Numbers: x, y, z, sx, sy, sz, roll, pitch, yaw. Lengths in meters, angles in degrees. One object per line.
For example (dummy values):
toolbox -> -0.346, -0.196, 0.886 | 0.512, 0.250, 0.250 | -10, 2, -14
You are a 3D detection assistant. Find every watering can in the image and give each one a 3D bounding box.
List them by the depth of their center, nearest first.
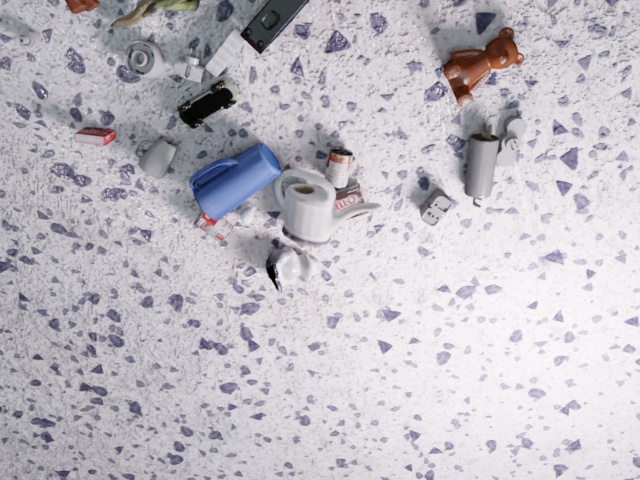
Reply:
watering can -> 0.004, -0.074, 1.474 | 0.350, 0.106, 0.219 | 23, 125, 24

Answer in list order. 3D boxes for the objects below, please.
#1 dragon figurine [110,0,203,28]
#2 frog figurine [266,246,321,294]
dragon figurine -> -0.367, -0.586, 1.233 | 0.408, 0.248, 0.120 | -25, 116, 13
frog figurine -> -0.083, 0.080, 1.611 | 0.161, 0.123, 0.136 | -24, 107, -24
